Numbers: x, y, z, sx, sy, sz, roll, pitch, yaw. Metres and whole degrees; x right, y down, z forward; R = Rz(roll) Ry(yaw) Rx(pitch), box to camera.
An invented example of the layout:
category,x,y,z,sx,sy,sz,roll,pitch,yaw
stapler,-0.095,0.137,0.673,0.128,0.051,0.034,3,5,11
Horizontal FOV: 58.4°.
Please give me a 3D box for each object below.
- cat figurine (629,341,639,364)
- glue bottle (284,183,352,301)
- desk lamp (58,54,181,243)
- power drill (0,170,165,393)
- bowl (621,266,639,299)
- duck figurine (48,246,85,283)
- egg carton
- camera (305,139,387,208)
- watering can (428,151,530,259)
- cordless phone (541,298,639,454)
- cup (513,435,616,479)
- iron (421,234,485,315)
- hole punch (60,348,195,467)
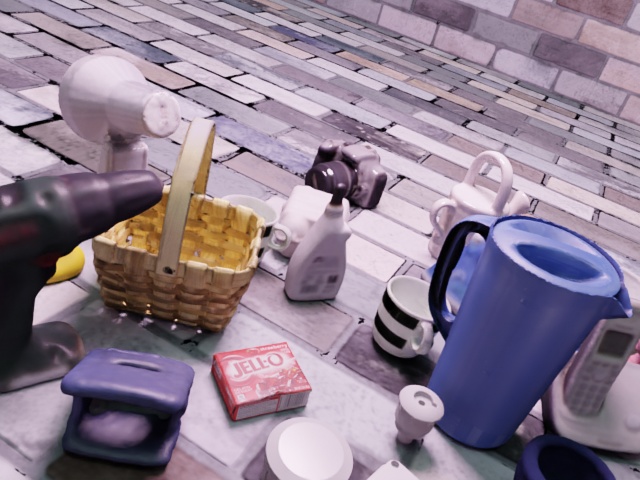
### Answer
category,x,y,z,sx,sy,sz,roll,pitch,yaw
cat figurine,0.484,0.151,0.794,0.128,0.118,0.067,7,32,-16
glue bottle,0.007,0.003,0.743,0.078,0.173,0.037,1,35,-25
desk lamp,-0.257,-0.123,0.773,0.118,0.213,0.202,-18,46,-44
power drill,-0.263,0.034,0.527,0.230,0.208,0.075,-11,41,-38
bowl,0.442,0.095,0.903,0.167,0.075,0.167,12,31,-7
duck figurine,-0.330,-0.002,0.670,0.105,0.086,0.077,2,34,-23
egg carton,-0.011,-0.026,0.879,0.107,0.069,0.150,16,31,-1
camera,0.032,-0.126,1.028,0.137,0.101,0.142,-15,44,-42
watering can,0.261,-0.054,0.936,0.173,0.194,0.100,-15,43,-41
cordless phone,0.350,0.153,0.660,0.148,0.185,0.094,11,32,-9
cup,0.207,0.249,0.525,0.118,0.095,0.091,-14,43,-41
iron,0.273,0.063,0.807,0.257,0.141,0.119,32,34,23
hole punch,-0.174,0.136,0.523,0.109,0.091,0.101,12,31,-8
